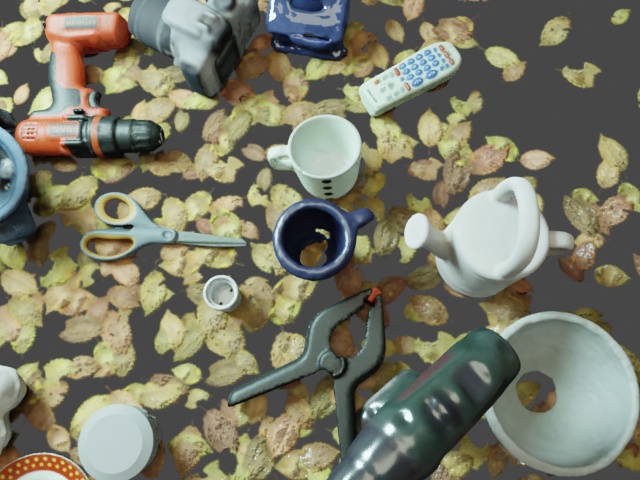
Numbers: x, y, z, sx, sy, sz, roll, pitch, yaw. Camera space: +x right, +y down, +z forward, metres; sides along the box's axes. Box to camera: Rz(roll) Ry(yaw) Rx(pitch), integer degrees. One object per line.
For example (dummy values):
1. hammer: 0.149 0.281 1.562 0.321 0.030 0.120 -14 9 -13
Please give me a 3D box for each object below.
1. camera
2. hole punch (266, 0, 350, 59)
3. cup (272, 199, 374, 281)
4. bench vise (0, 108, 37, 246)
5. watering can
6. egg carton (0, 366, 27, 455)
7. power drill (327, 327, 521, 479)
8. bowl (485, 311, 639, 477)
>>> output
1. camera: -0.166 -0.282 0.731 0.136 0.101 0.143 26 78 7
2. hole punch: -0.011 -0.299 0.739 0.108 0.091 0.101 10 76 3
3. cup: 0.006 0.002 0.661 0.118 0.095 0.091 -26 77 -6
4. bench vise: -0.410 -0.106 0.628 0.121 0.220 0.207 -38 78 -8
5. watering can: 0.181 0.000 0.609 0.173 0.194 0.101 -19 76 -4
6. egg carton: -0.409 0.182 0.633 0.150 0.069 0.107 11 76 3
7. power drill: 0.086 0.180 0.557 0.230 0.208 0.075 -41 79 -9
8. bowl: 0.250 0.165 0.628 0.167 0.075 0.167 0 76 1
